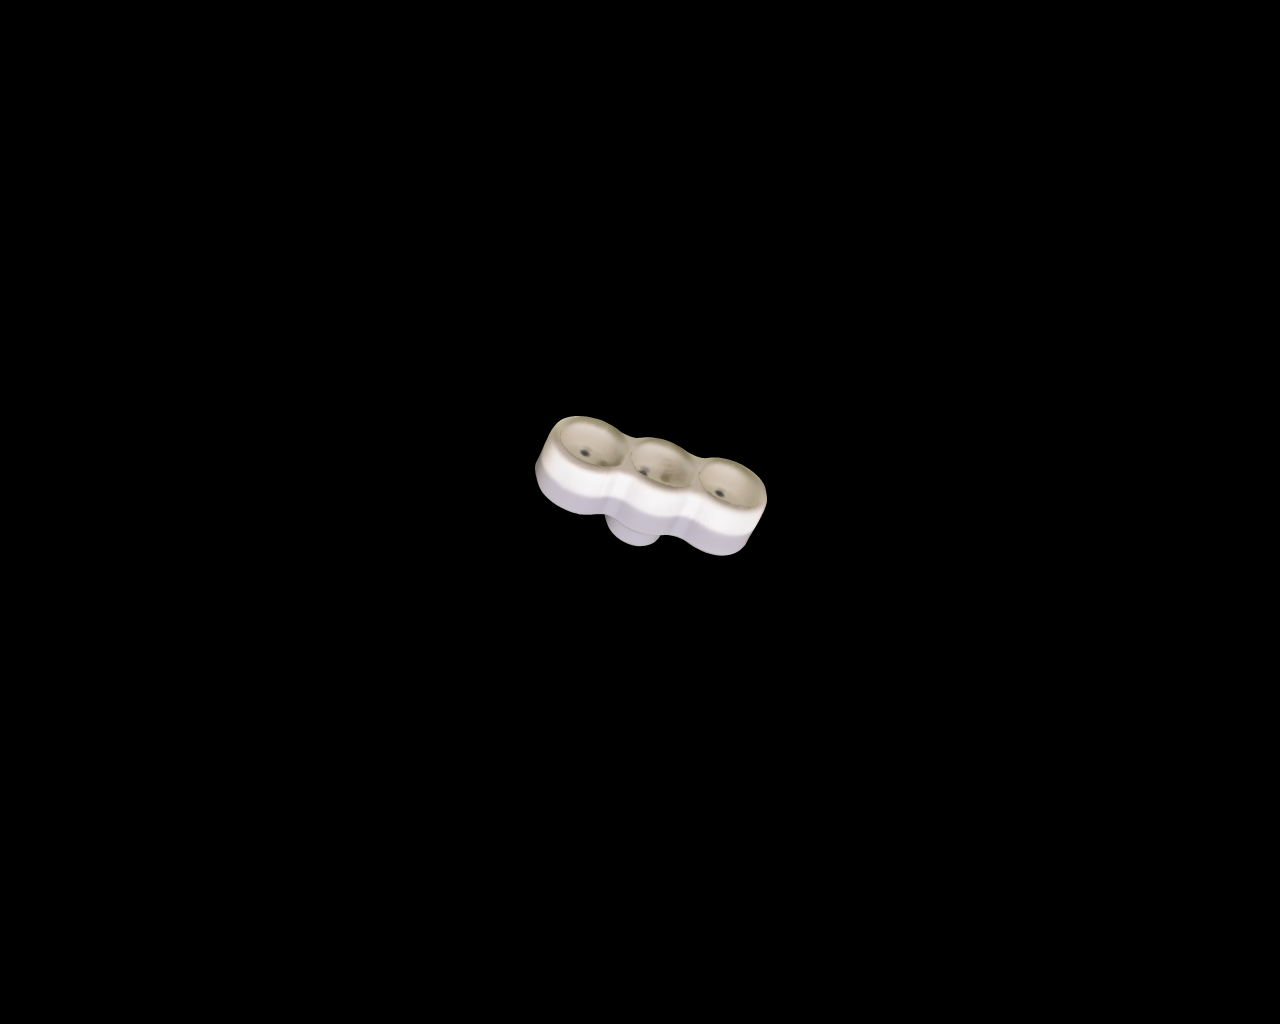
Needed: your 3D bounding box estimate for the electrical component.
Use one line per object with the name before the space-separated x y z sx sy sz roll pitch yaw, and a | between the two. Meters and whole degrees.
electrical component | 0.001 -0.003 0.650 0.138 0.073 0.052 17 39 -14
